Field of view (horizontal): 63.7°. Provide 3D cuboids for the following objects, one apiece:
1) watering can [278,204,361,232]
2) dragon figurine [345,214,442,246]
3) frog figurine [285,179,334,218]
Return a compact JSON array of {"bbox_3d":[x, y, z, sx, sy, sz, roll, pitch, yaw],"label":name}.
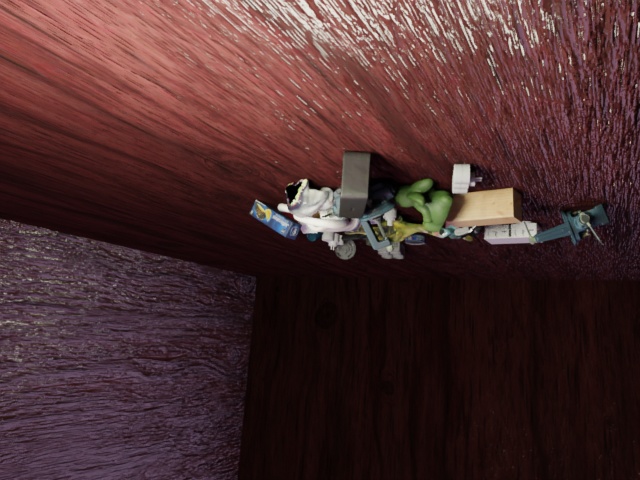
[{"bbox_3d":[0.005,-0.089,1.767,0.225,0.103,0.350,-1,-166,-28],"label":"watering can"},{"bbox_3d":[0.305,-0.035,1.989,0.243,0.122,0.410,2,-178,-35],"label":"dragon figurine"},{"bbox_3d":[-0.019,-0.116,1.601,0.158,0.125,0.135,24,140,-29],"label":"frog figurine"}]
